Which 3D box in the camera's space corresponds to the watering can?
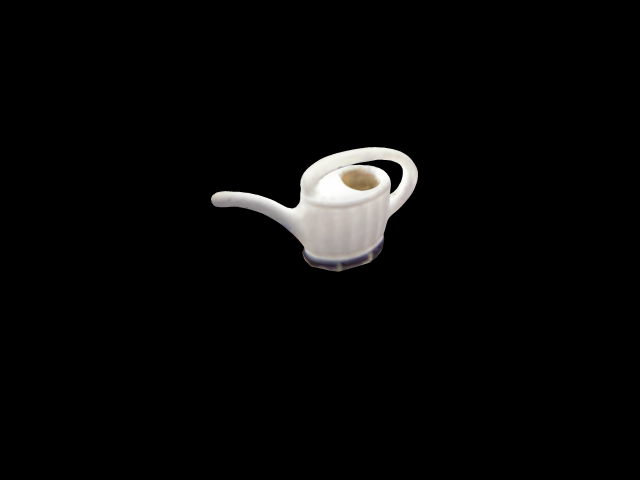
[{"bbox_3d":[0.003,-0.043,0.850,0.349,0.219,0.106,-15,44,-16],"label":"watering can"}]
